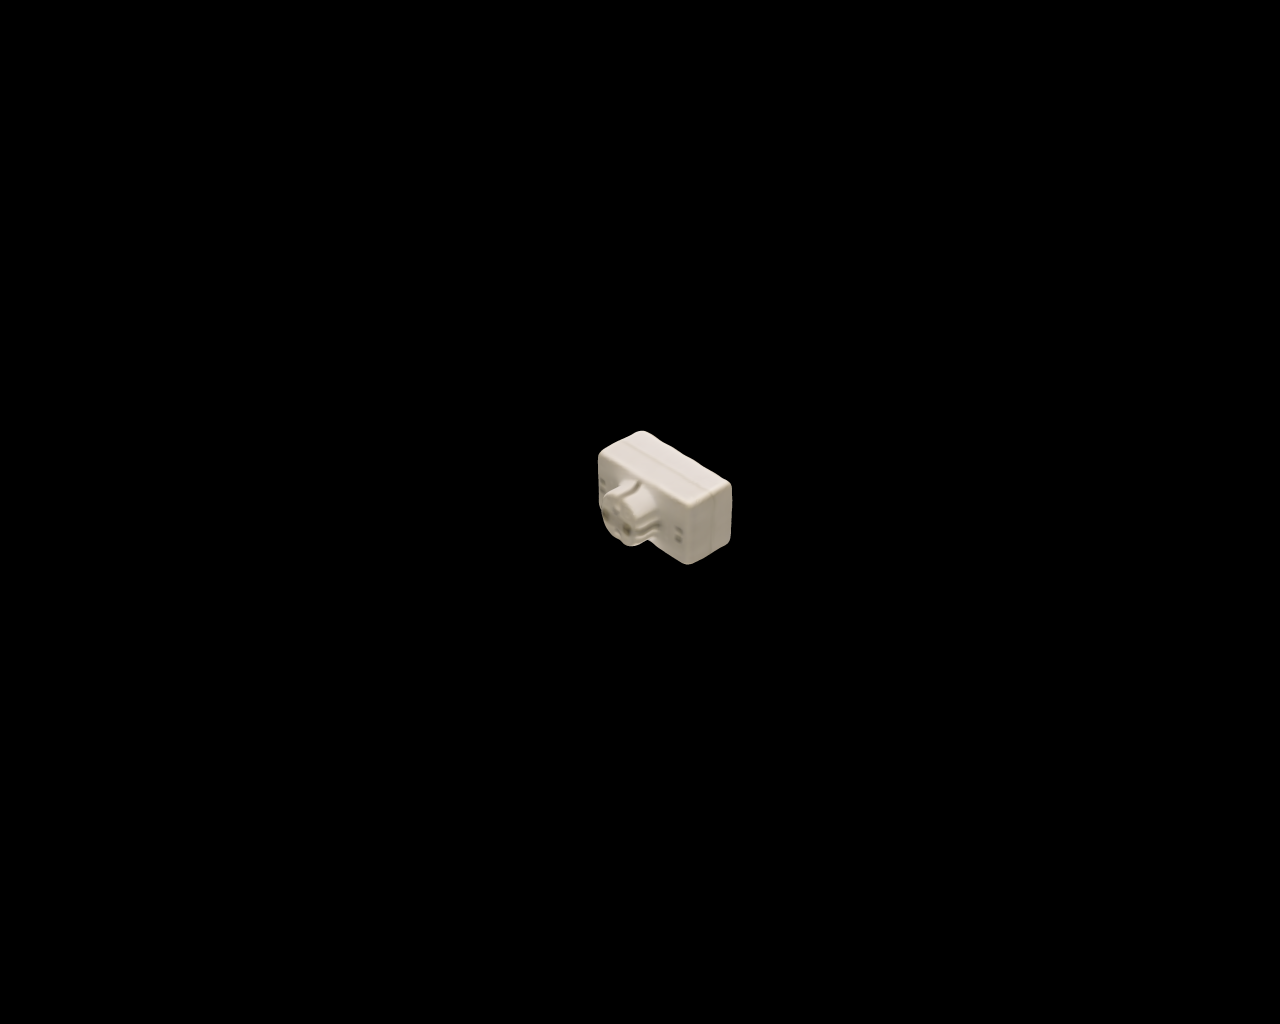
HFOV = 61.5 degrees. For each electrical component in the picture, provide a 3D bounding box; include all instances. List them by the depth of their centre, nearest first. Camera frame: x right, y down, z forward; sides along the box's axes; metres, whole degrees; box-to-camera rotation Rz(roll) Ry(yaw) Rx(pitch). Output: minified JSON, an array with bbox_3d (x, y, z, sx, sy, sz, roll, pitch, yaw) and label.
[{"bbox_3d":[0.001,-0.003,0.650,0.076,0.047,0.083,-27,44,-33],"label":"electrical component"}]
